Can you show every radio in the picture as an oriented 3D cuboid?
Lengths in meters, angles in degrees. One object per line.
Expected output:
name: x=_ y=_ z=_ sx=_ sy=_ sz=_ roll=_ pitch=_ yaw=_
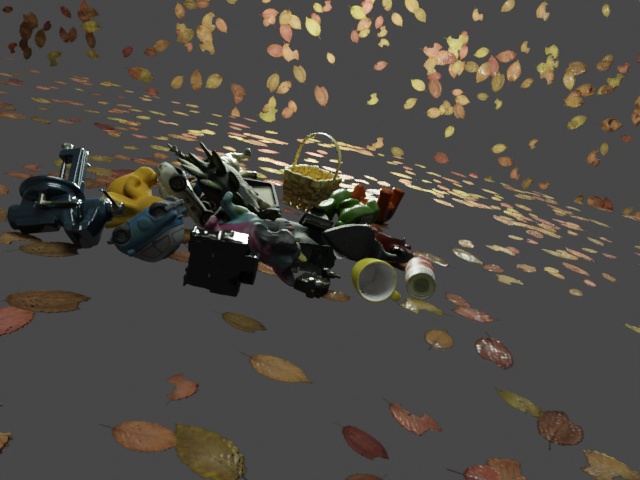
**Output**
radio: x=-0.191 y=-0.107 z=1.493 sx=0.131 sy=0.073 sz=0.230 roll=10 pitch=19 yaw=-13

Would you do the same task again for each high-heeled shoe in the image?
high-heeled shoe: x=0.073 y=0.011 z=1.269 sx=0.248 sy=0.086 sz=0.145 roll=21 pitch=-9 yaw=-35

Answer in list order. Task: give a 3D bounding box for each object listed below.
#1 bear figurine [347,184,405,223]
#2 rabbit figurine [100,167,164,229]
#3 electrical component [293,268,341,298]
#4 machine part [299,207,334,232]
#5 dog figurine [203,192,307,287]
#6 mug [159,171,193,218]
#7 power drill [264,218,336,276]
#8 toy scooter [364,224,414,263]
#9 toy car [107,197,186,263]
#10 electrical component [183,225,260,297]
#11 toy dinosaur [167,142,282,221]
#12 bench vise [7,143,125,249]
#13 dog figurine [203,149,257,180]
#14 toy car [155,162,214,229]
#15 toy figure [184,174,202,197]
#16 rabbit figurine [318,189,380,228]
bear figurine: x=0.159 y=-0.140 z=1.769 sx=0.196 sy=0.131 sz=0.120 roll=34 pitch=24 yaw=32
rabbit figurine: x=-0.403 y=-0.083 z=1.198 sx=0.173 sy=0.121 sz=0.162 roll=28 pitch=28 yaw=33
electrical component: x=-0.007 y=0.086 z=1.116 sx=0.078 sy=0.045 sz=0.102 roll=24 pitch=21 yaw=24
machine part: x=-0.009 y=-0.050 z=1.321 sx=0.084 sy=0.039 sz=0.139 roll=11 pitch=15 yaw=-2
dog figurine: x=-0.139 y=0.019 z=1.104 sx=0.219 sy=0.191 sz=0.108 roll=35 pitch=47 yaw=-7
mug: x=-0.352 y=-0.113 z=1.357 sx=0.081 sy=0.109 sz=0.107 roll=7 pitch=34 yaw=-35
power drill: x=-0.065 y=0.009 z=1.265 sx=0.232 sy=0.086 sz=0.207 roll=9 pitch=12 yaw=-23
toy scooter: x=0.176 y=0.010 z=1.429 sx=0.184 sy=0.075 sz=0.135 roll=26 pitch=17 yaw=26
toy car: x=-0.325 y=-0.011 z=1.063 sx=0.103 sy=0.162 sz=0.109 roll=59 pitch=10 yaw=-7
electrical component: x=-0.183 y=0.041 z=1.011 sx=0.134 sy=0.114 sz=0.058 roll=10 pitch=21 yaw=-7
toy dinosaur: x=-0.231 y=-0.133 z=1.251 sx=0.472 sy=0.105 sz=0.198 roll=27 pitch=-20 yaw=49
bench vise: x=-0.500 y=-0.101 z=1.080 sx=0.224 sy=0.128 sz=0.241 roll=-11 pitch=59 yaw=6
dog figurine: x=-0.313 y=-0.206 z=1.630 sx=0.190 sy=0.172 sz=0.121 roll=-14 pitch=78 yaw=-44
toy car: x=-0.313 y=-0.099 z=1.272 sx=0.201 sy=0.056 sz=0.074 roll=56 pitch=-4 yaw=-35
toy figure: x=-0.355 y=-0.151 z=1.526 sx=0.155 sy=0.064 sz=0.058 roll=25 pitch=59 yaw=42
rabbit figurine: x=0.069 y=-0.076 z=1.539 sx=0.159 sy=0.121 sz=0.170 roll=-15 pitch=43 yaw=-16
